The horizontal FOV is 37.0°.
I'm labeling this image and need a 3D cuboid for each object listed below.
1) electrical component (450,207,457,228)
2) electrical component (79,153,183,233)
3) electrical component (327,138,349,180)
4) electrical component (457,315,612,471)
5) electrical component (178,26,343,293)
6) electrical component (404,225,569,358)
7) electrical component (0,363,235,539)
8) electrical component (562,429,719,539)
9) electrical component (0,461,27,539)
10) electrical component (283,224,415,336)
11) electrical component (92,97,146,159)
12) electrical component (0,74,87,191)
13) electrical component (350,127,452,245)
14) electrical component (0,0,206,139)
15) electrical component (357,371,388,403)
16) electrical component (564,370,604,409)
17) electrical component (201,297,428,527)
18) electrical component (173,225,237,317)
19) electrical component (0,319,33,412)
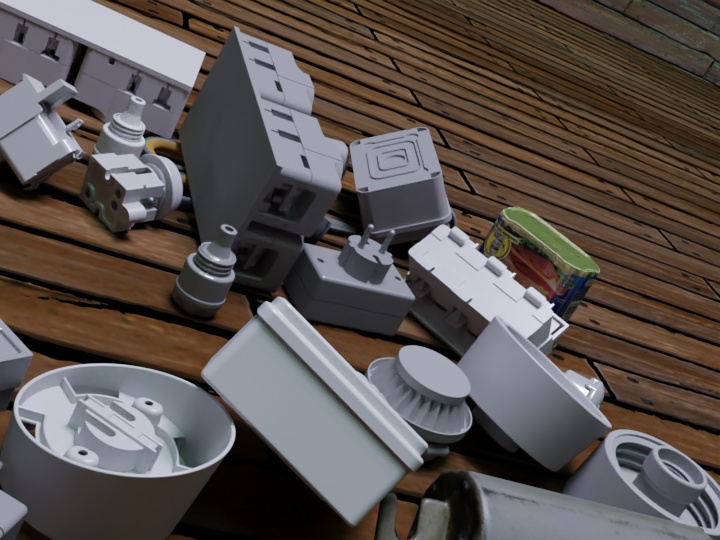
[{"bbox_3d":[0.067,-0.051,1.016,0.040,0.040,0.046,21,19,-18],"label":"electrical component"},{"bbox_3d":[-0.161,-0.058,0.769,0.066,0.048,0.055,42,34,28],"label":"electrical component"},{"bbox_3d":[-0.046,-0.094,0.971,0.077,0.044,0.079,11,29,-35],"label":"electrical component"},{"bbox_3d":[0.111,0.090,0.736,0.108,0.060,0.108,42,7,-7],"label":"electrical component"},{"bbox_3d":[-0.077,-0.084,0.808,0.060,0.105,0.186,16,34,-30],"label":"electrical component"},{"bbox_3d":[0.093,0.024,0.842,0.079,0.063,0.121,-38,61,-20],"label":"electrical component"},{"bbox_3d":[-0.116,0.083,0.506,0.099,0.064,0.099,24,24,-11],"label":"electrical component"},{"bbox_3d":[0.197,0.152,0.716,0.108,0.060,0.108,23,24,-11],"label":"electrical component"},{"bbox_3d":[-0.177,0.092,0.442,0.083,0.047,0.075,30,23,5],"label":"electrical component"},{"bbox_3d":[0.000,0.000,0.789,0.083,0.075,0.047,13,28,-31],"label":"electrical component"},{"bbox_3d":[-0.180,-0.103,0.819,0.035,0.061,0.035,24,24,-11],"label":"electrical component"},{"bbox_3d":[-0.225,-0.093,0.735,0.063,0.081,0.042,57,0,-2],"label":"electrical component"},{"bbox_3d":[0.035,-0.075,0.965,0.078,0.057,0.113,-12,31,2],"label":"electrical component"},{"bbox_3d":[-0.236,-0.185,0.927,0.186,0.060,0.105,23,24,-12],"label":"electrical component"},{"bbox_3d":[-0.013,0.079,0.656,0.048,0.048,0.062,15,20,-29],"label":"electrical component"},{"bbox_3d":[0.148,0.093,0.804,0.062,0.048,0.048,28,22,18],"label":"electrical component"},{"bbox_3d":[-0.026,0.070,0.564,0.108,0.056,0.109,46,-5,-3],"label":"electrical component"},{"bbox_3d":[-0.097,-0.001,0.703,0.035,0.061,0.035,24,23,-11],"label":"electrical component"},{"bbox_3d":[-0.188,0.053,0.498,0.048,0.055,0.066,40,26,25],"label":"electrical component"}]
